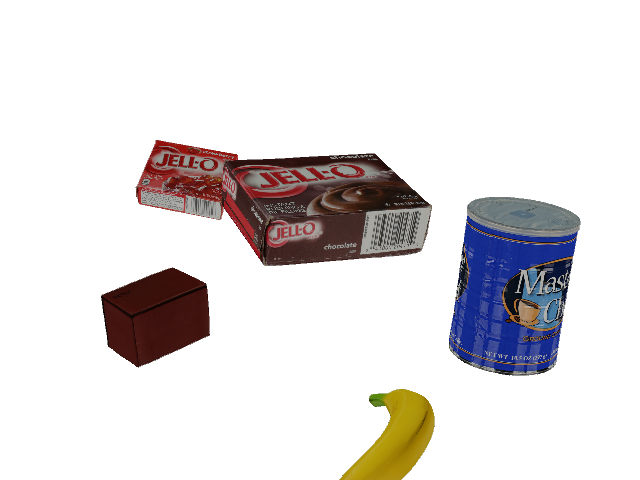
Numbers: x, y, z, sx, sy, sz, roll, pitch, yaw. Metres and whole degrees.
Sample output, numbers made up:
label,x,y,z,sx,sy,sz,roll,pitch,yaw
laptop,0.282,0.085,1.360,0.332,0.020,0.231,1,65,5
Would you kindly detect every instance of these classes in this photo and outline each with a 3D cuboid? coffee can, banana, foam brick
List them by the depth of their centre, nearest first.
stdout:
label,x,y,z,sx,sy,sz,roll,pitch,yaw
banana,0.058,0.167,0.879,0.070,0.037,0.197,-30,6,20
foam brick,-0.142,0.065,0.926,0.078,0.051,0.053,-22,31,-35
coffee can,0.179,0.040,0.992,0.103,0.140,0.103,5,18,-2

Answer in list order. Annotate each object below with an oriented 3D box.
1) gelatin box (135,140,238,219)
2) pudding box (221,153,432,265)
label,x,y,z,sx,sy,sz,roll,pitch,yaw
gelatin box,-0.135,-0.063,1.086,0.089,0.073,0.030,11,-44,3
pudding box,0.001,-0.022,0.689,0.113,0.039,0.090,-3,28,-23
